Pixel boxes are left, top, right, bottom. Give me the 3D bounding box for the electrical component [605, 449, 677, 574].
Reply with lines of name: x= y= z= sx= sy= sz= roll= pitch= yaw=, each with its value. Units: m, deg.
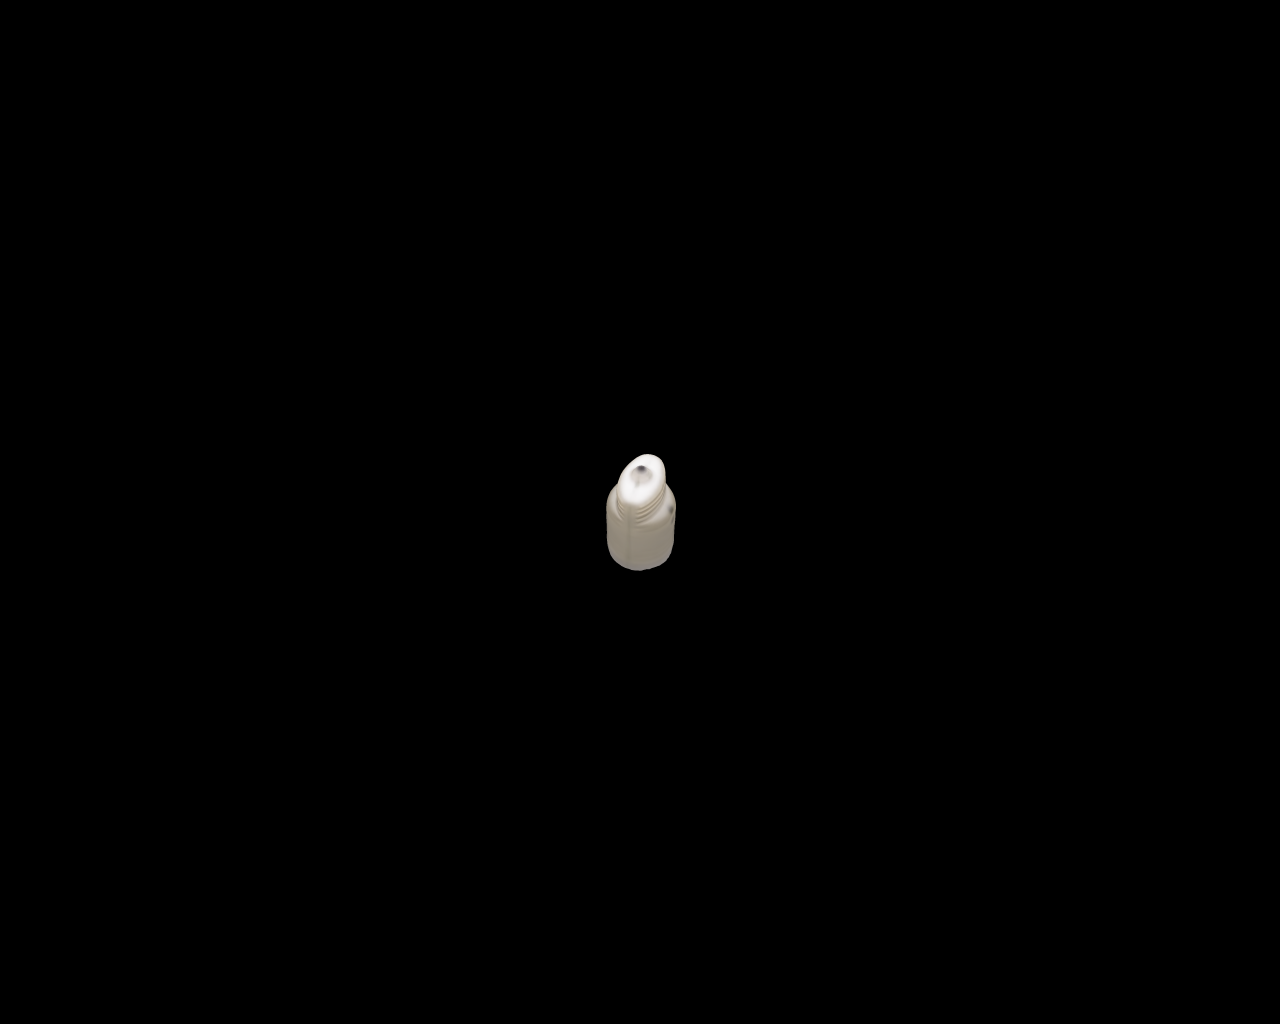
electrical component: x=0.001 y=-0.003 z=0.650 sx=0.043 sy=0.043 sz=0.080 roll=0 pitch=-37 yaw=0
